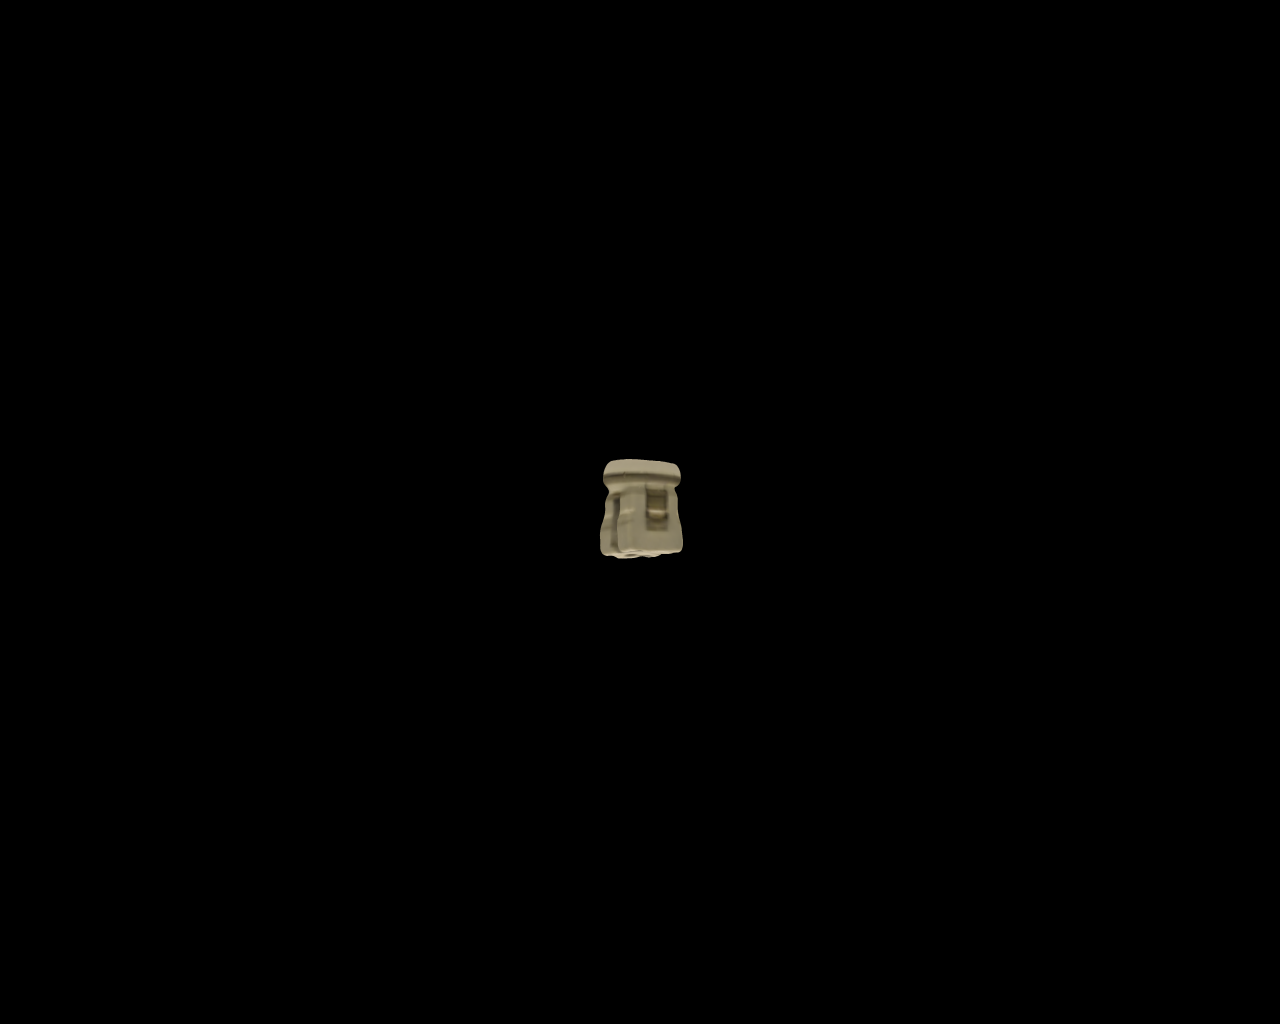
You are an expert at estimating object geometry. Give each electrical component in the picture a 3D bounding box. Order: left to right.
[{"bbox_3d":[0.001,-0.003,0.650,0.048,0.055,0.066,4,-8,-27],"label":"electrical component"}]
